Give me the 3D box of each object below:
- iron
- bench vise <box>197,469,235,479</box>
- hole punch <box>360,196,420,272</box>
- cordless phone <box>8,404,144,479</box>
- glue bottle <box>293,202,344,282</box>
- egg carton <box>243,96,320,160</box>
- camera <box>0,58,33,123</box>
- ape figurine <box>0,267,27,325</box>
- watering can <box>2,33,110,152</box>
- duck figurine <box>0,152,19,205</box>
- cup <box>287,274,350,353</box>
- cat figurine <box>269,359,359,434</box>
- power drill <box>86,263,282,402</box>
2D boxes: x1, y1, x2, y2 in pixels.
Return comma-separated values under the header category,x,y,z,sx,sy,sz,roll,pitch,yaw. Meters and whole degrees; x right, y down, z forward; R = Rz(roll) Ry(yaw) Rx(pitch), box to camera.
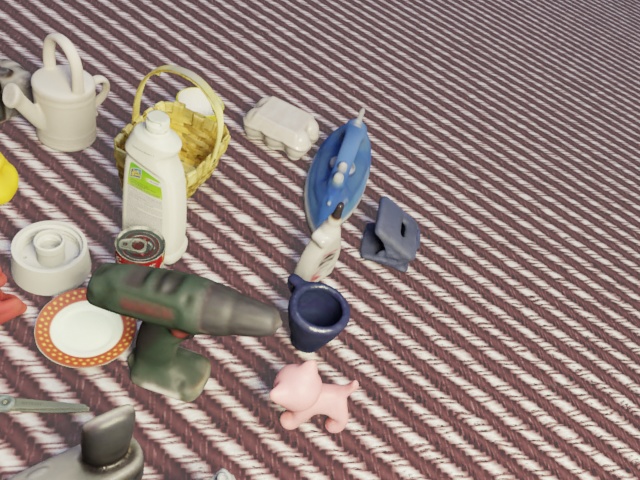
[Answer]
category,x,y,z,sx,sy,sz,roll,pitch,yaw
iron,0.041,-0.133,1.074,0.118,0.141,0.258,20,45,-2
bench vise,-0.168,0.287,0.549,0.121,0.219,0.208,26,45,4
hole punch,0.135,-0.013,1.034,0.101,0.091,0.108,18,45,-4
cordless phone,-0.257,0.231,0.592,0.148,0.185,0.094,-22,59,-35
glue bottle,0.008,0.003,0.912,0.037,0.173,0.078,42,48,19
egg carton,-0.078,-0.230,1.171,0.150,0.069,0.107,26,45,4
camera,-0.599,-0.277,0.996,0.136,0.101,0.143,33,46,11
ape figurine,-0.431,0.065,0.747,0.076,0.092,0.077,-17,57,-32
watering can,-0.437,-0.250,0.966,0.101,0.194,0.173,26,45,4
duck figurine,-0.515,-0.117,0.889,0.078,0.086,0.104,-8,52,-27
cup,-0.019,0.115,0.853,0.092,0.095,0.117,-23,60,-35
cat figurine,-0.011,0.201,0.760,0.128,0.117,0.067,6,47,-16
power drill,-0.173,0.115,0.715,0.229,0.208,0.075,20,45,-2
